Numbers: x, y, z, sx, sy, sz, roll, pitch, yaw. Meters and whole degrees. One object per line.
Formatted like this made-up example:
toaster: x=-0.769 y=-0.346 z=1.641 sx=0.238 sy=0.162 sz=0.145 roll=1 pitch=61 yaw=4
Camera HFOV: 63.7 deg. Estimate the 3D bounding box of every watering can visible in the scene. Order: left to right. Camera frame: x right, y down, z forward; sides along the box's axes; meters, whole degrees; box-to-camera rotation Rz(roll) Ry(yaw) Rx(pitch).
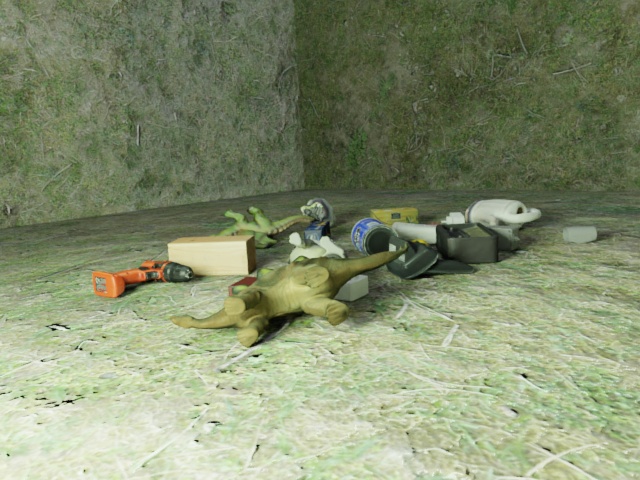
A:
watering can: x=0.584 y=-0.079 z=1.716 sx=0.349 sy=0.103 sz=0.224 roll=-11 pitch=11 yaw=-41

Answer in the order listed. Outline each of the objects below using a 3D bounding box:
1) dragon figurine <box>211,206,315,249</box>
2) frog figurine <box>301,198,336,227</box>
dragon figurine: x=-0.200 y=-0.020 z=1.752 sx=0.411 sy=0.120 sz=0.247 roll=-7 pitch=27 yaw=-10
frog figurine: x=0.006 y=-0.103 z=2.037 sx=0.138 sy=0.122 sz=0.159 roll=34 pitch=11 yaw=16
